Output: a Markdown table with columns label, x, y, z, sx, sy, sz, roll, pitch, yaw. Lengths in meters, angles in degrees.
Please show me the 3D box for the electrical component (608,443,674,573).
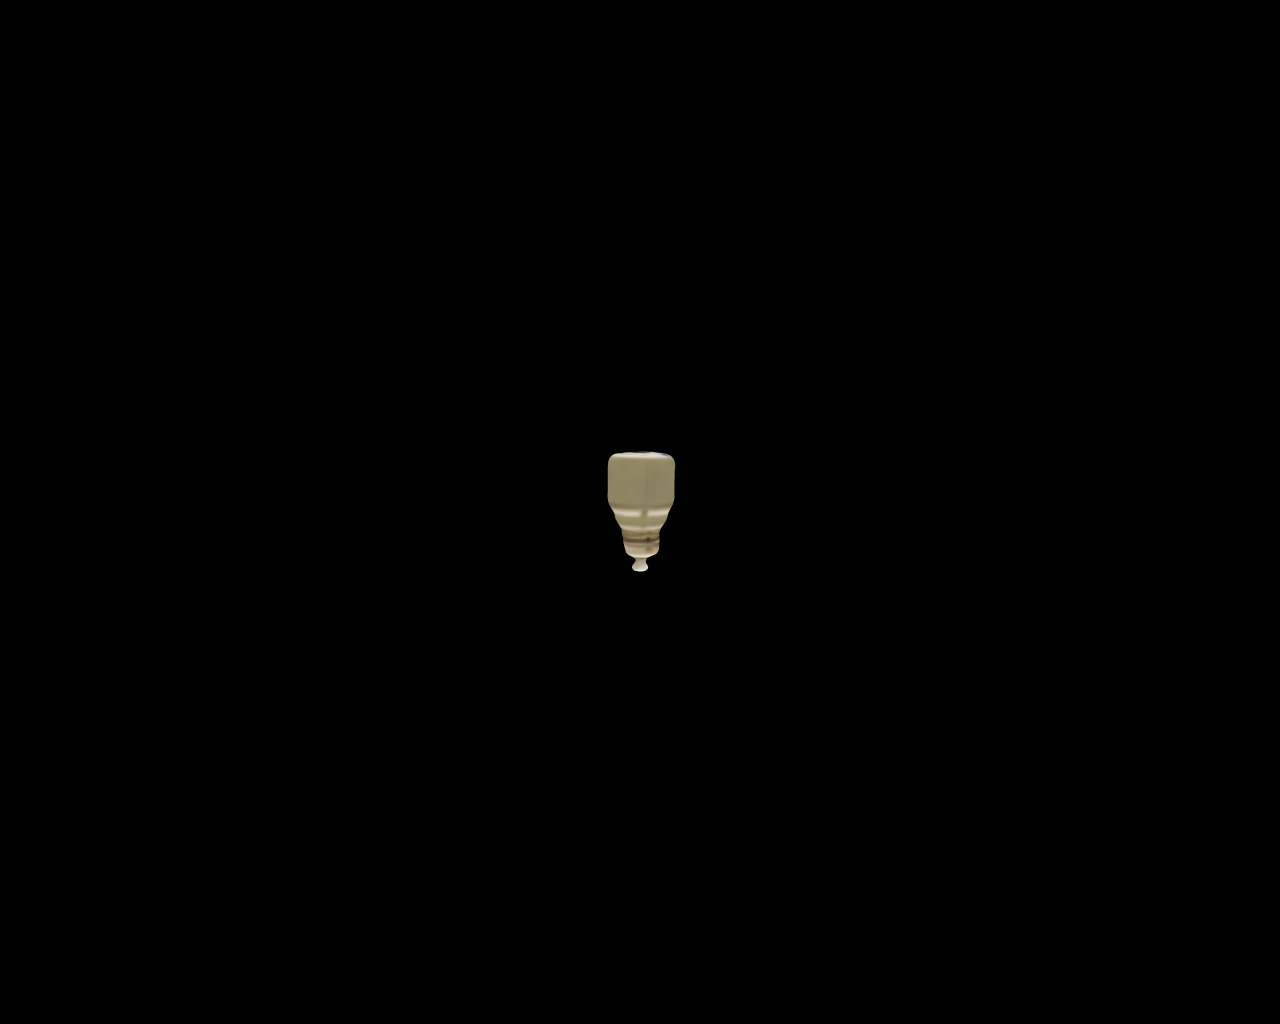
| label | x | y | z | sx | sy | sz | roll | pitch | yaw |
| --- | --- | --- | --- | --- | --- | --- | --- | --- | --- |
| electrical component | 0.001 | -0.003 | 0.650 | 0.040 | 0.078 | 0.040 | 0 | 7 | 0 |
